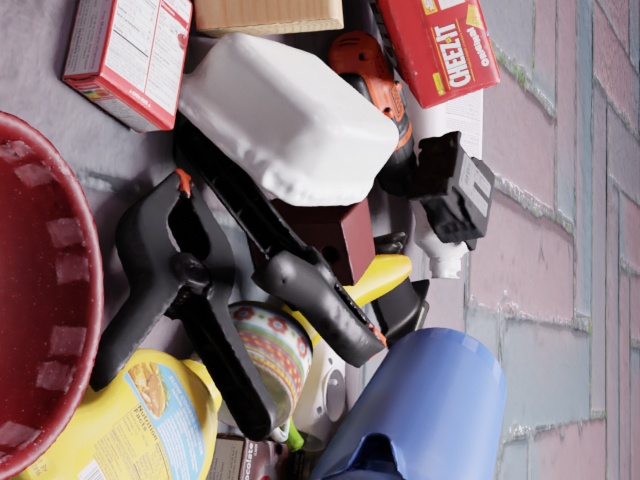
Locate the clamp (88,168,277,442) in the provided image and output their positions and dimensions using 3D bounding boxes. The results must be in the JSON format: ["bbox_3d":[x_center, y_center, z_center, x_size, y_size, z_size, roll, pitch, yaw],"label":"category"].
[{"bbox_3d":[-0.073,0.035,0.611,0.120,0.039,0.171,38,35,-33],"label":"clamp"}]

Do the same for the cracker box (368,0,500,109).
[{"bbox_3d":[0.075,-0.207,0.867,0.213,0.072,0.164,-97,168,-74],"label":"cracker box"}]

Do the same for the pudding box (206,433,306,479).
[{"bbox_3d":[-0.050,0.192,0.722,0.090,0.039,0.113,33,59,-61],"label":"pudding box"}]

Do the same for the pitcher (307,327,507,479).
[{"bbox_3d":[0.070,0.174,0.805,0.145,0.149,0.242,43,29,-2],"label":"pitcher"}]

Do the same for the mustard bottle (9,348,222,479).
[{"bbox_3d":[-0.105,0.112,0.579,0.191,0.058,0.096,-38,108,-61],"label":"mustard bottle"}]

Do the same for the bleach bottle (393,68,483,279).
[{"bbox_3d":[0.116,-0.088,1.047,0.102,0.068,0.251,4,84,-45],"label":"bleach bottle"}]

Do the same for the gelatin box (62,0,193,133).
[{"bbox_3d":[-0.110,-0.117,0.619,0.073,0.030,0.089,37,55,-58],"label":"gelatin box"}]

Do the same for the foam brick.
[{"bbox_3d":[-0.005,0.001,0.785,0.051,0.078,0.053,-50,133,-57],"label":"foam brick"}]

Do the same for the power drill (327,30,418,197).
[{"bbox_3d":[0.035,-0.054,0.906,0.184,0.057,0.187,63,33,-44],"label":"power drill"}]

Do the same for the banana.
[{"bbox_3d":[-0.001,0.069,0.792,0.197,0.069,0.037,-55,174,-36],"label":"banana"}]

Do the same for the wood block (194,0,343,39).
[{"bbox_3d":[-0.039,-0.238,0.681,0.090,0.091,0.206,-64,150,-82],"label":"wood block"}]

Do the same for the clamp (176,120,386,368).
[{"bbox_3d":[-0.010,0.028,0.686,0.209,0.036,0.165,51,5,-36],"label":"clamp"}]

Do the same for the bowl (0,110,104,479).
[{"bbox_3d":[-0.163,0.025,0.462,0.161,0.055,0.162,-1,90,-65],"label":"bowl"}]
